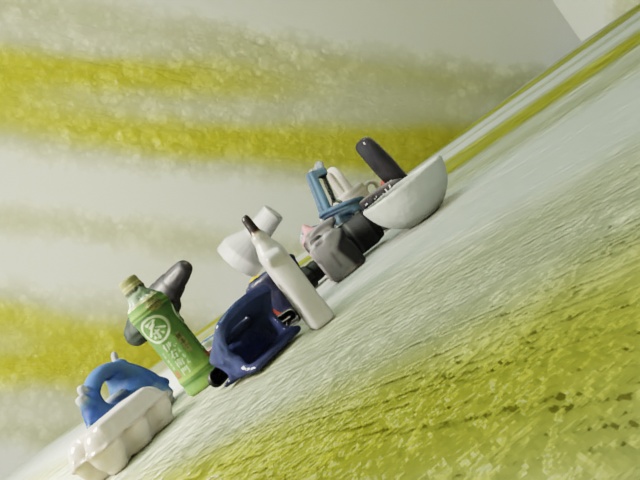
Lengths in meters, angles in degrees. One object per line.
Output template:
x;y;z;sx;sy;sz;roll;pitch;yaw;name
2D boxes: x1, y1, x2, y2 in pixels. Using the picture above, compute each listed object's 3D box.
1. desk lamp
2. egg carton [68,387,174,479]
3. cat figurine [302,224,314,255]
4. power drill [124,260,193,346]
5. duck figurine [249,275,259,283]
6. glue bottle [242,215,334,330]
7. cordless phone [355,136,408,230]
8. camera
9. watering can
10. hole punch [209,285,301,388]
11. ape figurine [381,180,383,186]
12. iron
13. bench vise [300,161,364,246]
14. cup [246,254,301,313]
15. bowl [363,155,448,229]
-0.121;0.034;1.435;0.203;0.213;0.118;-37;3;8;desk lamp
-0.286;0.279;0.830;0.107;0.069;0.150;-35;3;33;egg carton
0.011;0.004;1.237;0.067;0.118;0.128;-35;3;36;cat figurine
-0.289;0.177;1.174;0.229;0.208;0.076;-36;3;22;power drill
-0.145;0.129;1.500;0.104;0.086;0.078;-36;3;26;duck figurine
-0.048;0.038;0.746;0.037;0.173;0.078;-37;3;-11;glue bottle
0.125;-0.121;1.194;0.094;0.185;0.147;-39;3;-38;cordless phone
0.045;-0.001;1.051;0.137;0.101;0.143;-37;2;-2;camera
0.074;-0.103;1.490;0.173;0.194;0.100;-39;3;-32;watering can
-0.100;0.128;0.773;0.109;0.091;0.101;-39;3;-42;hole punch
0.183;-0.118;1.426;0.076;0.092;0.077;-39;3;-37;ape figurine
-0.349;0.274;0.969;0.118;0.141;0.258;-37;2;2;iron
0.024;-0.075;1.361;0.121;0.220;0.208;-35;3;42;bench vise
-0.063;0.090;0.927;0.117;0.095;0.092;-35;3;36;cup
0.160;-0.069;0.990;0.167;0.075;0.167;-37;2;2;bowl
